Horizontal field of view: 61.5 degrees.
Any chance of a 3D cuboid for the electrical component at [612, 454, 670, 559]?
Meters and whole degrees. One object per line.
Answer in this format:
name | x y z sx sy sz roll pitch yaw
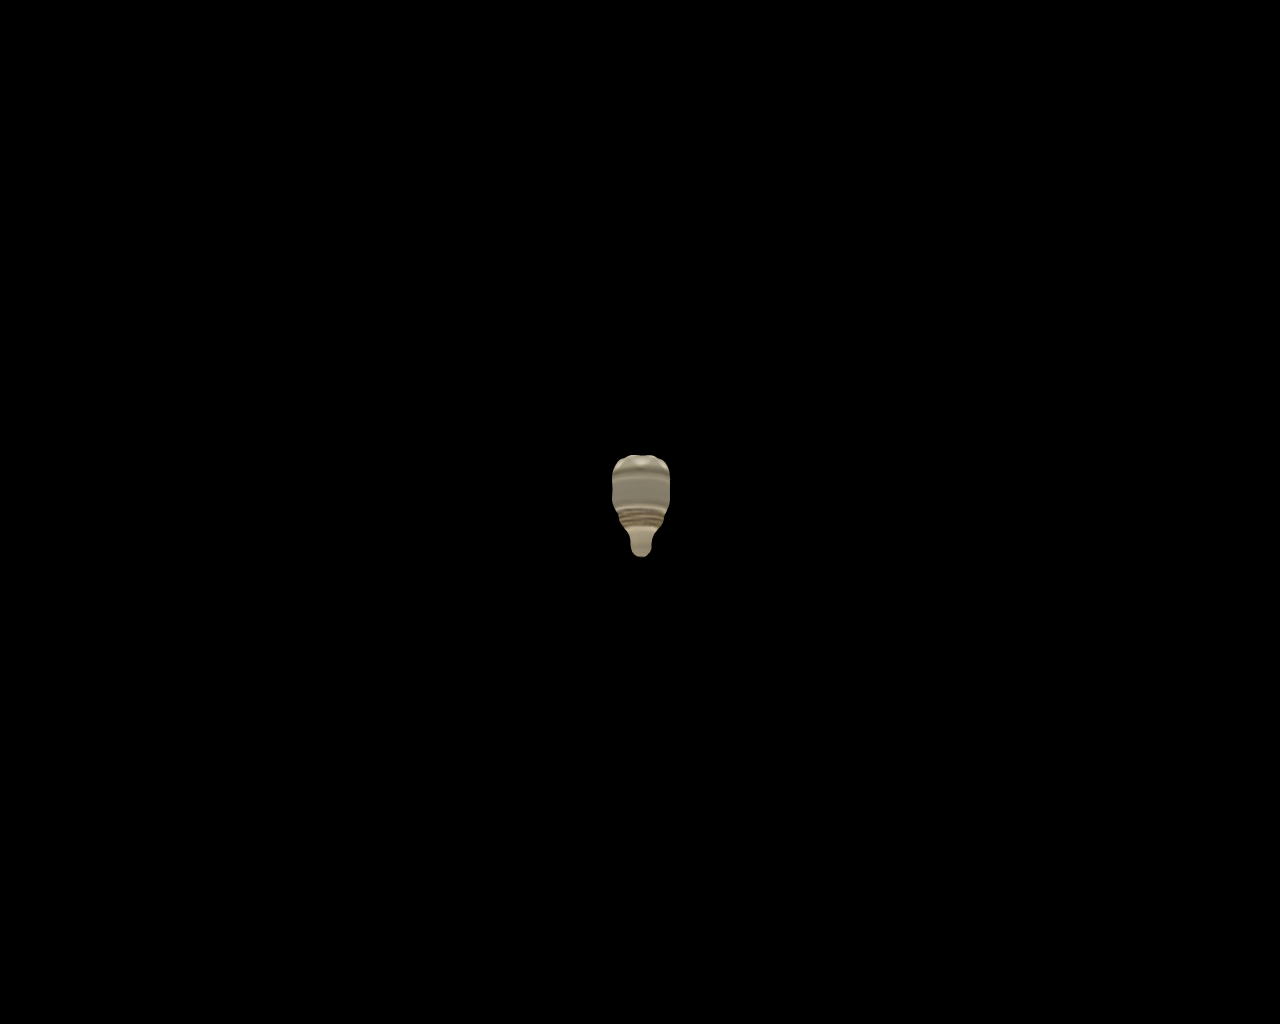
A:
electrical component | 0.001 -0.003 0.650 0.035 0.061 0.035 0 -11 0
